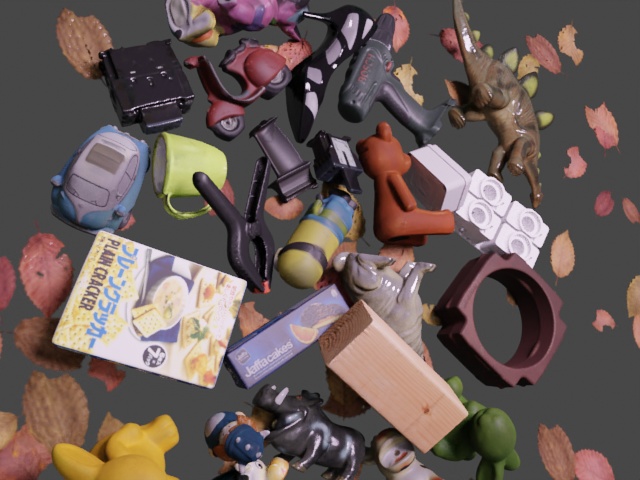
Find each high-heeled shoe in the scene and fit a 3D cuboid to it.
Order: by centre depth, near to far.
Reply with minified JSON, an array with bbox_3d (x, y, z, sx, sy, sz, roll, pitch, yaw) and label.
[{"bbox_3d":[0.024,-0.282,0.925,0.145,0.086,0.248,4,94,-26],"label":"high-heeled shoe"}]

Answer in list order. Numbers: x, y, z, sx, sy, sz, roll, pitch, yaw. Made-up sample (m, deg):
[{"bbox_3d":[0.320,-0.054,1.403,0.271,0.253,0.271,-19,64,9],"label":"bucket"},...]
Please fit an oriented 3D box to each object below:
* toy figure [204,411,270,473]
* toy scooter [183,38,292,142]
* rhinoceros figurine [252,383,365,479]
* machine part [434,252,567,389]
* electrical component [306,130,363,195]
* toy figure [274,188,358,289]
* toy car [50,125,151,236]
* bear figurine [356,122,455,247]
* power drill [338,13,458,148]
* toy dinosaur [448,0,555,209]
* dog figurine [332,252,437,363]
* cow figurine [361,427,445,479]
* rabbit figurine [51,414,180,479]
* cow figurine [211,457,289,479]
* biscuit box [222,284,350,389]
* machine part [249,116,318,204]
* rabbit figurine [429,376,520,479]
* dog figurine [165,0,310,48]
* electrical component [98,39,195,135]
[{"bbox_3d":[-0.115,0.260,0.704,0.058,0.154,0.064,14,74,-21],"label":"toy figure"},{"bbox_3d":[-0.137,-0.260,0.860,0.135,0.075,0.184,47,69,-19],"label":"toy scooter"},{"bbox_3d":[-0.016,0.280,0.784,0.190,0.073,0.112,33,69,-12],"label":"rhinoceros figurine"},{"bbox_3d":[0.315,0.139,0.942,0.201,0.087,0.201,44,67,-6],"label":"machine part"},{"bbox_3d":[0.031,-0.119,0.887,0.075,0.048,0.119,1,62,-43],"label":"electrical component"},{"bbox_3d":[-0.004,-0.005,0.848,0.082,0.089,0.180,38,69,-2],"label":"toy figure"},{"bbox_3d":[-0.298,-0.091,0.747,0.109,0.103,0.161,29,71,-14],"label":"toy car"},{"bbox_3d":[0.133,-0.092,0.913,0.132,0.120,0.196,2,71,-25],"label":"bear figurine"},{"bbox_3d":[0.147,-0.283,0.982,0.207,0.086,0.232,37,68,-14],"label":"power drill"},{"bbox_3d":[0.342,-0.275,1.042,0.198,0.105,0.470,-37,105,-34],"label":"toy dinosaur"},{"bbox_3d":[0.093,0.120,0.856,0.172,0.121,0.190,10,88,5],"label":"dog figurine"},{"bbox_3d":[0.136,0.366,0.808,0.085,0.127,0.194,-29,104,-20],"label":"cow figurine"},{"bbox_3d":[-0.237,0.278,0.643,0.162,0.173,0.122,11,77,-23],"label":"rabbit figurine"},{"bbox_3d":[-0.122,0.343,0.718,0.098,0.068,0.167,40,79,10],"label":"cow figurine"},{"bbox_3d":[-0.049,0.143,0.810,0.203,0.059,0.063,-31,90,-25],"label":"biscuit box"},{"bbox_3d":[-0.065,-0.133,0.884,0.084,0.039,0.139,-29,91,-20],"label":"machine part"},{"bbox_3d":[0.232,0.304,0.822,0.121,0.170,0.159,-30,89,-25],"label":"rabbit figurine"},{"bbox_3d":[-0.121,-0.380,0.893,0.219,0.192,0.108,-6,74,-58],"label":"dog figurine"},{"bbox_3d":[-0.260,-0.229,0.820,0.115,0.058,0.134,-22,86,-23],"label":"electrical component"}]
